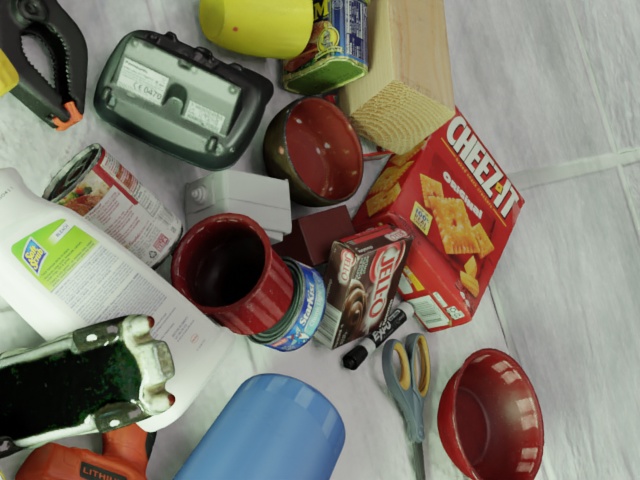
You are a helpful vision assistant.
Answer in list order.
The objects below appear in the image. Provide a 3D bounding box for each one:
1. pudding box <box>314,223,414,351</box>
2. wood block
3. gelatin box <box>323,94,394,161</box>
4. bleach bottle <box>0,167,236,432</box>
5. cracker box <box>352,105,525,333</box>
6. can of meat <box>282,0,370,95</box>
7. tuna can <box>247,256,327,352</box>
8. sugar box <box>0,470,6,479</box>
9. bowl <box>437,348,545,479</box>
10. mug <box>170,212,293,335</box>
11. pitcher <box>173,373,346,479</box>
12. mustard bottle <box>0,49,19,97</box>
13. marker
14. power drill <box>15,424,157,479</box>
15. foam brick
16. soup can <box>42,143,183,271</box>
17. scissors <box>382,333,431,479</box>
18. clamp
[{"bbox_3d":[0.041,0.045,1.063,0.089,0.039,0.114,-18,134,-46],"label":"pudding box"},{"bbox_3d":[0.079,-0.209,1.162,0.090,0.091,0.206,23,49,-30],"label":"wood block"},{"bbox_3d":[0.038,-0.123,1.169,0.089,0.030,0.073,-12,84,-47],"label":"gelatin box"},{"bbox_3d":[-0.184,0.026,0.804,0.250,0.068,0.102,46,49,-11],"label":"bleach bottle"},{"bbox_3d":[0.138,-0.029,1.205,0.164,0.072,0.213,51,46,-20],"label":"cracker box"},{"bbox_3d":[0.004,-0.205,1.112,0.057,0.102,0.084,14,69,-41],"label":"can of meat"},{"bbox_3d":[-0.034,0.060,0.993,0.033,0.086,0.086,24,60,-39],"label":"tuna can"},{"bbox_3d":[-0.229,0.222,0.736,0.048,0.094,0.176,-32,99,-45],"label":"sugar box"},{"bbox_3d":[0.179,0.203,1.177,0.161,0.055,0.162,17,65,-41],"label":"bowl"},{"bbox_3d":[-0.083,0.031,0.942,0.093,0.117,0.081,-64,154,-14],"label":"mug"},{"bbox_3d":[-0.069,0.235,0.879,0.145,0.149,0.242,41,46,-9],"label":"pitcher"},{"bbox_3d":[-0.321,-0.173,0.805,0.096,0.058,0.191,-45,109,-35],"label":"mustard bottle"},{"bbox_3d":[0.061,0.101,1.121,0.120,0.020,0.020,-37,103,-45],"label":"marker"},{"bbox_3d":[-0.177,0.112,0.852,0.184,0.057,0.187,31,57,-30],"label":"power drill"},{"bbox_3d":[-0.007,0.001,1.063,0.078,0.053,0.051,-18,89,-46],"label":"foam brick"},{"bbox_3d":[-0.173,-0.023,0.895,0.102,0.069,0.068,45,49,-25],"label":"soup can"},{"bbox_3d":[0.091,0.190,1.116,0.096,0.016,0.201,31,56,-49],"label":"scissors"},{"bbox_3d":[-0.247,-0.197,0.903,0.164,0.036,0.210,-36,102,-43],"label":"clamp"}]
